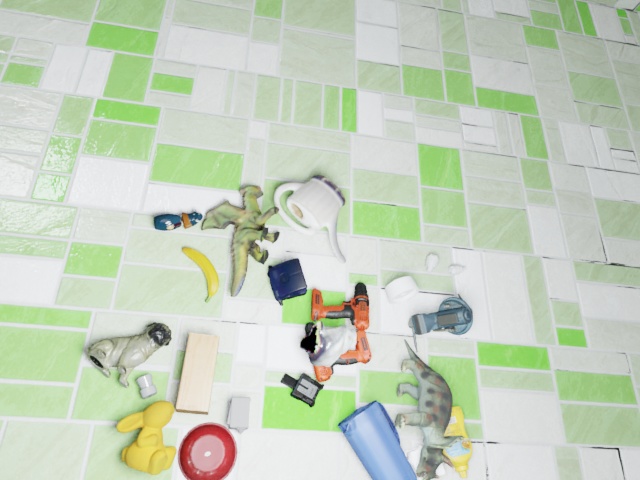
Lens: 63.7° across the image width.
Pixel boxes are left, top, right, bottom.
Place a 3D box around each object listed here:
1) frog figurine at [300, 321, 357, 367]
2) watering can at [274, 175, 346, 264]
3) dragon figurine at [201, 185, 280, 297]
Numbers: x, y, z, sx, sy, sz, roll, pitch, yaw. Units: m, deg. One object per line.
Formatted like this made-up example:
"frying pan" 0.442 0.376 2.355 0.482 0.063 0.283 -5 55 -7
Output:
"frog figurine" 0.041 0.311 1.509 0.158 0.136 0.124 18 14 -28
"watering can" 0.005 -0.089 1.764 0.349 0.102 0.228 41 63 10
"dragon figurine" -0.276 -0.026 1.697 0.244 0.119 0.418 19 59 17
